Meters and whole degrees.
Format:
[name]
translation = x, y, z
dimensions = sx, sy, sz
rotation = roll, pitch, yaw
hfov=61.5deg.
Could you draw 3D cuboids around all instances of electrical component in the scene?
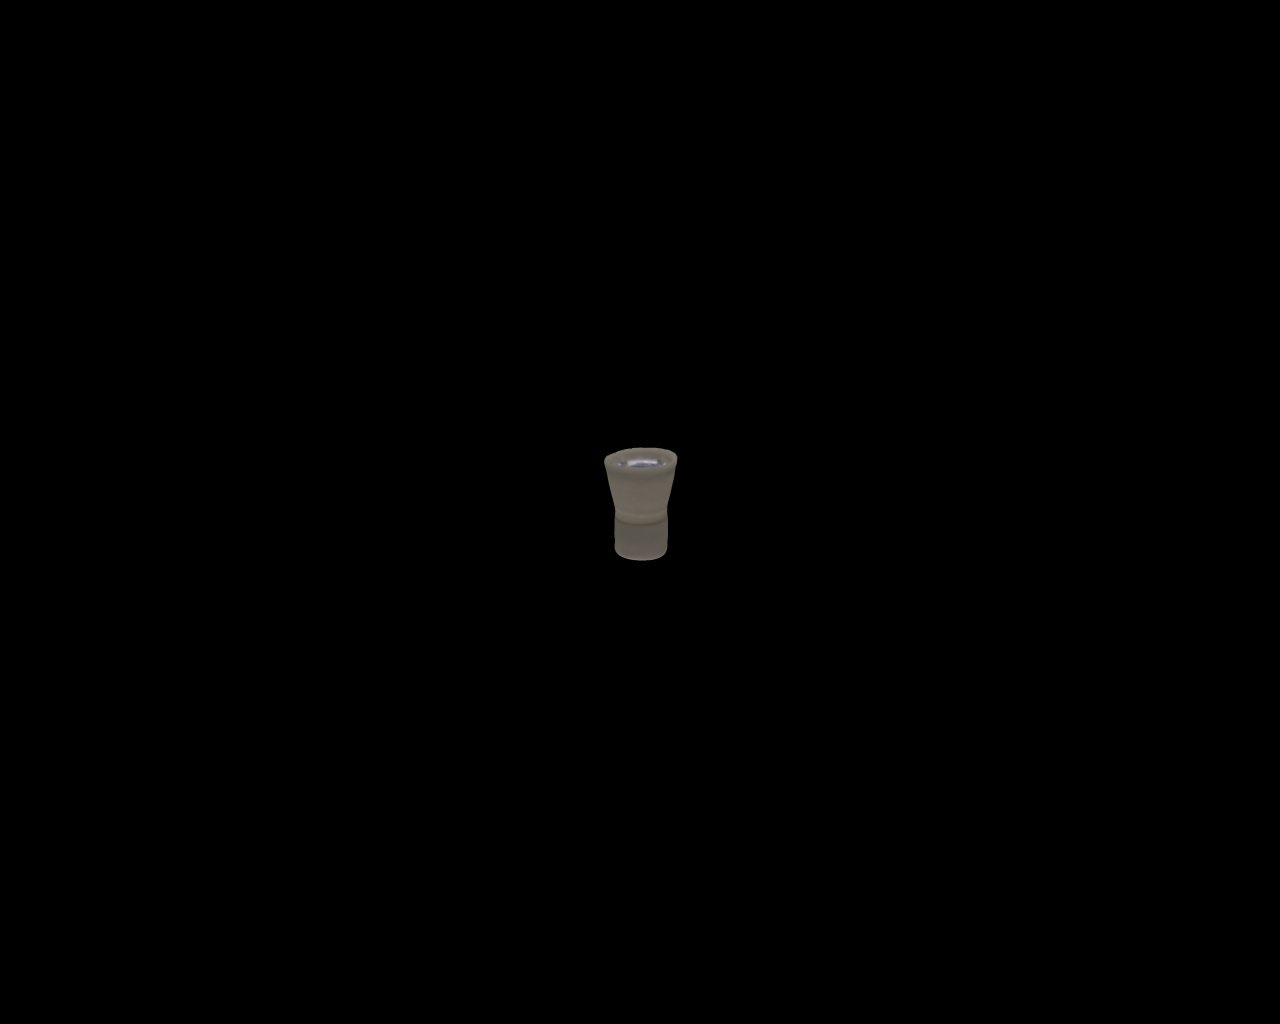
[electrical component]
translation = 0.001, -0.003, 0.650
dimensions = 0.044, 0.065, 0.044
rotation = 0, 19, 0
